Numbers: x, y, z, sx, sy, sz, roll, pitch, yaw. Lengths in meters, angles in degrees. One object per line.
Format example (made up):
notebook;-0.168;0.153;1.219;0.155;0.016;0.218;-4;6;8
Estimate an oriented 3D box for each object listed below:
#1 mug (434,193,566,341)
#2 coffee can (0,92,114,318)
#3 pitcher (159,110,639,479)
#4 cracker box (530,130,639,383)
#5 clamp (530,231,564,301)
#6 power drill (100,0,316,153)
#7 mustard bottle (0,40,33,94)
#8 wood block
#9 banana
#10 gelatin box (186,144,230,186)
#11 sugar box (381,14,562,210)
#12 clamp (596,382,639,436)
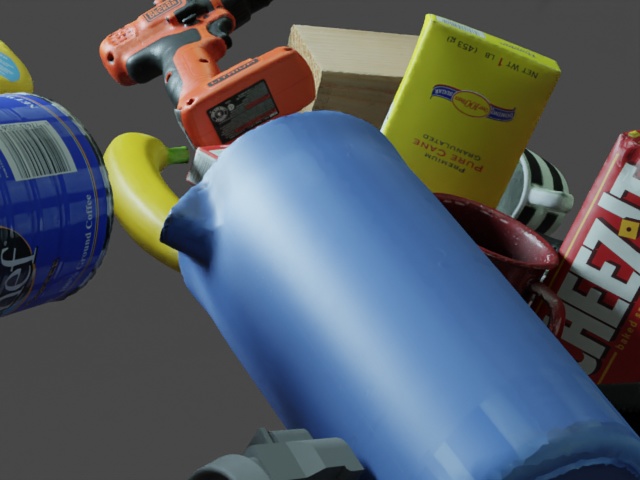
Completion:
mug;0.096;0.033;0.651;0.117;0.081;0.093;35;23;30
coffee can;-0.170;-0.008;0.447;0.103;0.103;0.140;30;21;19
pitcher;0.043;0.052;0.490;0.243;0.149;0.145;52;-9;47
cracker box;0.244;0.053;0.639;0.214;0.164;0.072;31;20;23
clamp;0.195;0.029;0.833;0.171;0.039;0.120;2;31;-29
power drill;-0.075;-0.156;0.865;0.188;0.184;0.057;52;-7;49
mustard bottle;-0.232;-0.094;0.663;0.096;0.058;0.191;17;21;-4
wood block;0.074;-0.120;0.927;0.205;0.090;0.091;1;34;-21
banana;-0.099;-0.028;0.658;0.069;0.037;0.198;0;27;-17
gelatin box;-0.039;-0.037;0.766;0.089;0.030;0.073;30;20;19
sugar box;0.081;-0.053;0.717;0.093;0.176;0.048;21;19;-1
clamp;0.150;0.119;0.486;0.036;0.164;0.210;55;-10;-16
